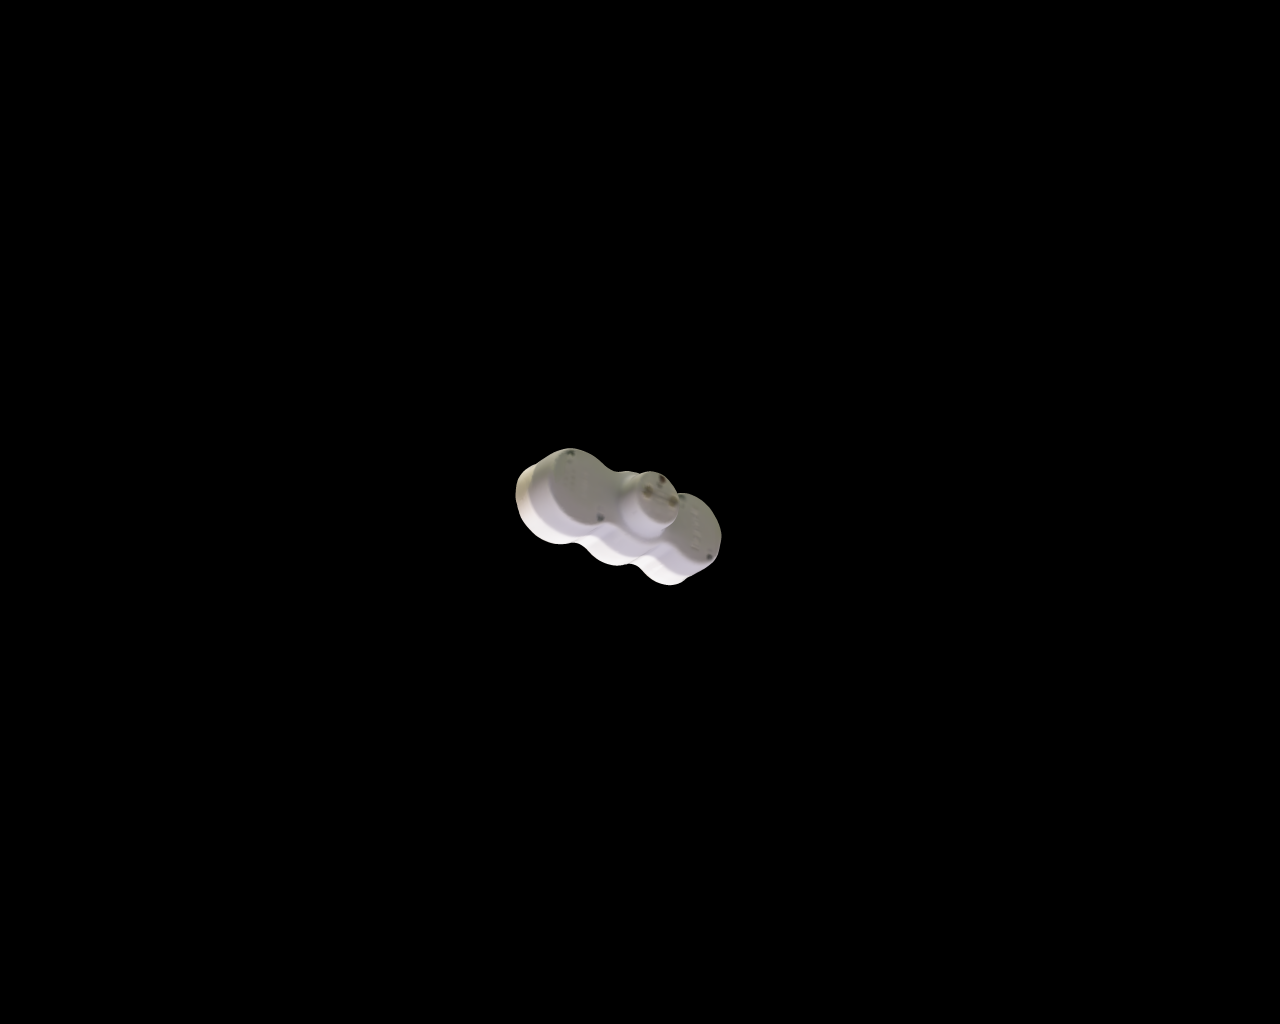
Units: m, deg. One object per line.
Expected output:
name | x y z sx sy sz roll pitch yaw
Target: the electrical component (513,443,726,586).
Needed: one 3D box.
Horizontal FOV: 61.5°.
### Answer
electrical component | 0.001 -0.003 0.650 0.138 0.052 0.073 22 -36 -34
